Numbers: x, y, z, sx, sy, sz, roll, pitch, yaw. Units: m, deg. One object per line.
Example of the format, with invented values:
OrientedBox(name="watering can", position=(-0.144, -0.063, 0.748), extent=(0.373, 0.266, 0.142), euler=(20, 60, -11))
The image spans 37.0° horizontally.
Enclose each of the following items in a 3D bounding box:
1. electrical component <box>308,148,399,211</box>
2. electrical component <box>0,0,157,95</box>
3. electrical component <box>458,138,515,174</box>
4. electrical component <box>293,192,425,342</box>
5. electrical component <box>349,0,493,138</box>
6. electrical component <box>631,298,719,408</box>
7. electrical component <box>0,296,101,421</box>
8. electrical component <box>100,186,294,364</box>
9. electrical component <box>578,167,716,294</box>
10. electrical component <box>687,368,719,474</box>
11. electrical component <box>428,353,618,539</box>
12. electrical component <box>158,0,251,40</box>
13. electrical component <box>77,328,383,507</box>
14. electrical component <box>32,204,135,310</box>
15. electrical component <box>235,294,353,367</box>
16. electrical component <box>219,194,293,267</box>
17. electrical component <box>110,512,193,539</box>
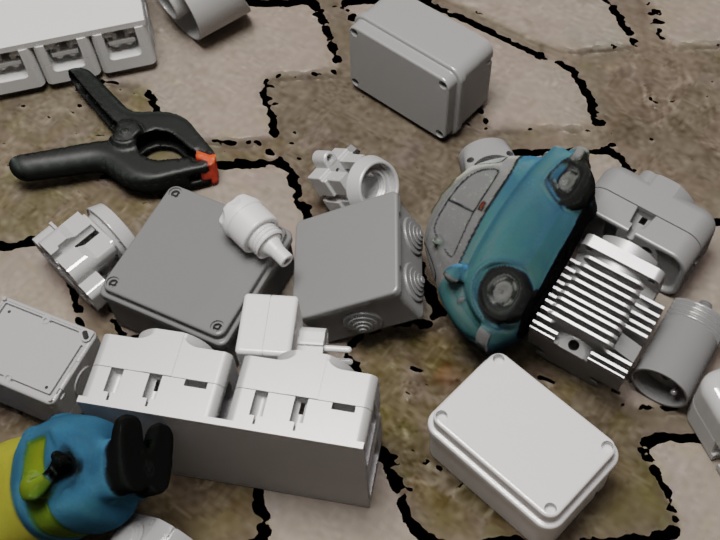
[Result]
OrientedBox(name="electrical component", position=(-0.002, -0.067, 0.852), extent=(0.055, 0.066, 0.048), euler=(10, 53, 49))
OrientedBox(name="electrical component", position=(-0.265, -0.217, 0.963), extent=(0.150, 0.061, 0.089), euler=(-12, 58, -5))
OrientedBox(name="electrical component", position=(0.125, -0.066, 0.857), extent=(0.079, 0.044, 0.077), euler=(-9, 58, -3))
OrientedBox(name="electrical component", position=(0.000, 0.000, 0.804), extent=(0.100, 0.048, 0.099), euler=(-16, 54, 25))
OrientedBox(name="electrical component", position=(0.049, -0.173, 0.909), extent=(0.113, 0.078, 0.057), euler=(35, 63, 22))
OrientedBox(name="electrical component", position=(0.234, 0.054, 0.777), extent=(0.043, 0.043, 0.081), euler=(28, 64, 19))
OrientedBox(name="electrical component", position=(-0.240, 0.068, 0.785), extent=(0.096, 0.061, 0.061), euler=(19, 61, 14))
OrientedBox(name="electrical component", position=(-0.121, 0.005, 0.820), extent=(0.109, 0.056, 0.108), euler=(21, 62, 15))
OrientedBox(name="electrical component", position=(0.219, -0.034, 0.827), extent=(0.095, 0.053, 0.059), euler=(32, 65, 21))
OrientedBox(name="electrical component", position=(0.270, 0.112, 0.731), extent=(0.054, 0.059, 0.095), euler=(-19, 59, -8))
OrientedBox(name="electrical component", position=(0.109, 0.121, 0.735), extent=(0.113, 0.057, 0.078), euler=(39, 68, 24))
OrientedBox(name="electrical component", position=(-0.150, -0.257, 0.963), extent=(0.064, 0.099, 0.099), euler=(-38, 64, -12))
OrientedBox(name="electrical component", position=(-0.081, 0.099, 0.731), extent=(0.186, 0.105, 0.060), euler=(8, 59, 8))
OrientedBox(name="electrical component", position=(-0.208, -0.015, 0.837), extent=(0.057, 0.058, 0.078), euler=(-42, 65, -17))
OrientedBox(name="electrical component", position=(-0.043, 0.059, 0.766), extent=(0.076, 0.083, 0.047), euler=(3, 58, 5))
OrientedBox(name="electrical component", position=(-0.073, -0.026, 0.782), extent=(0.035, 0.035, 0.061), euler=(-38, 66, -19))
OrientedBox(name="electrical component", position=(-0.133, 0.197, 0.689), extent=(0.080, 0.080, 0.051), euler=(24, 57, 17))
